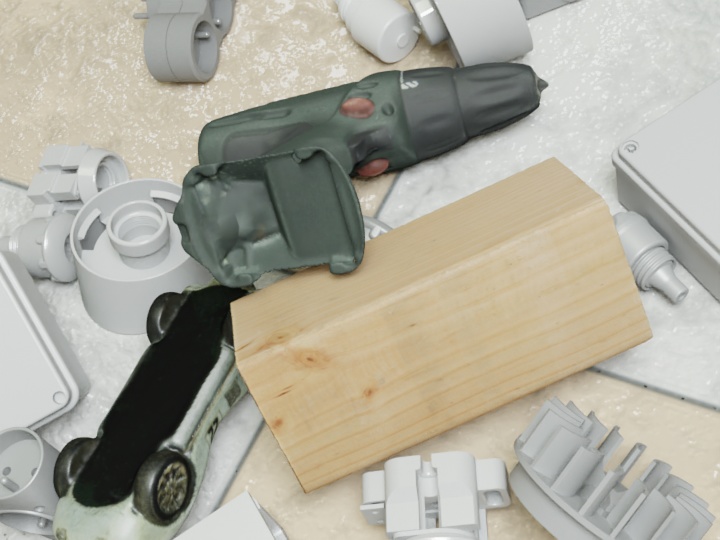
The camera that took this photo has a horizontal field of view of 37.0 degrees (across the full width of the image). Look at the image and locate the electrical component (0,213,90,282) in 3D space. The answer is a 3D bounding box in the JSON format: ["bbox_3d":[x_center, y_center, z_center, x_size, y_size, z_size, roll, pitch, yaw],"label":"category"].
[{"bbox_3d":[-0.224,-0.015,0.751,0.062,0.048,0.048,0,59,25],"label":"electrical component"}]

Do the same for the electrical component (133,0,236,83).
[{"bbox_3d":[-0.142,-0.206,0.840,0.074,0.052,0.138,3,60,19],"label":"electrical component"}]

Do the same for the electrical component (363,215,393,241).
[{"bbox_3d":[0.000,0.000,0.674,0.048,0.048,0.062,25,76,28],"label":"electrical component"}]

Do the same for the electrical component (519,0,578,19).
[{"bbox_3d":[0.141,-0.237,0.777,0.100,0.048,0.099,-21,55,3],"label":"electrical component"}]

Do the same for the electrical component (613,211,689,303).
[{"bbox_3d":[0.168,-0.005,0.632,0.035,0.035,0.061,-35,58,-6],"label":"electrical component"}]

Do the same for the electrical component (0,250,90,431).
[{"bbox_3d":[-0.230,0.050,0.670,0.078,0.057,0.113,-29,92,-2],"label":"electrical component"}]

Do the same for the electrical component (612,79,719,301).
[{"bbox_3d":[0.224,-0.052,0.631,0.109,0.056,0.108,-33,55,-5],"label":"electrical component"}]

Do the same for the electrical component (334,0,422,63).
[{"bbox_3d":[0.009,-0.183,0.788,0.040,0.040,0.078,-41,56,-11],"label":"electrical component"}]

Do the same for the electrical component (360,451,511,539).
[{"bbox_3d":[0.041,0.135,0.569,0.078,0.058,0.057,-8,54,11],"label":"electrical component"}]

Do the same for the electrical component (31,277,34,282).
[{"bbox_3d":[-0.259,0.018,0.734,0.047,0.055,0.055,16,65,29],"label":"electrical component"}]

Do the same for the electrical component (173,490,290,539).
[{"bbox_3d":[-0.052,0.205,0.549,0.089,0.061,0.150,-33,55,-5],"label":"electrical component"}]

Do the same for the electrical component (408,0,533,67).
[{"bbox_3d":[0.067,-0.184,0.734,0.060,0.108,0.108,-27,55,7],"label":"electrical component"}]

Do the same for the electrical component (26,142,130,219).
[{"bbox_3d":[-0.200,-0.063,0.772,0.055,0.048,0.066,-1,58,25],"label":"electrical component"}]

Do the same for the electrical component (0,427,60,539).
[{"bbox_3d":[-0.203,0.127,0.634,0.079,0.077,0.044,-2,58,16],"label":"electrical component"}]

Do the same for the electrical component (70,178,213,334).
[{"bbox_3d":[-0.146,-0.012,0.727,0.099,0.064,0.099,-1,52,2],"label":"electrical component"}]
